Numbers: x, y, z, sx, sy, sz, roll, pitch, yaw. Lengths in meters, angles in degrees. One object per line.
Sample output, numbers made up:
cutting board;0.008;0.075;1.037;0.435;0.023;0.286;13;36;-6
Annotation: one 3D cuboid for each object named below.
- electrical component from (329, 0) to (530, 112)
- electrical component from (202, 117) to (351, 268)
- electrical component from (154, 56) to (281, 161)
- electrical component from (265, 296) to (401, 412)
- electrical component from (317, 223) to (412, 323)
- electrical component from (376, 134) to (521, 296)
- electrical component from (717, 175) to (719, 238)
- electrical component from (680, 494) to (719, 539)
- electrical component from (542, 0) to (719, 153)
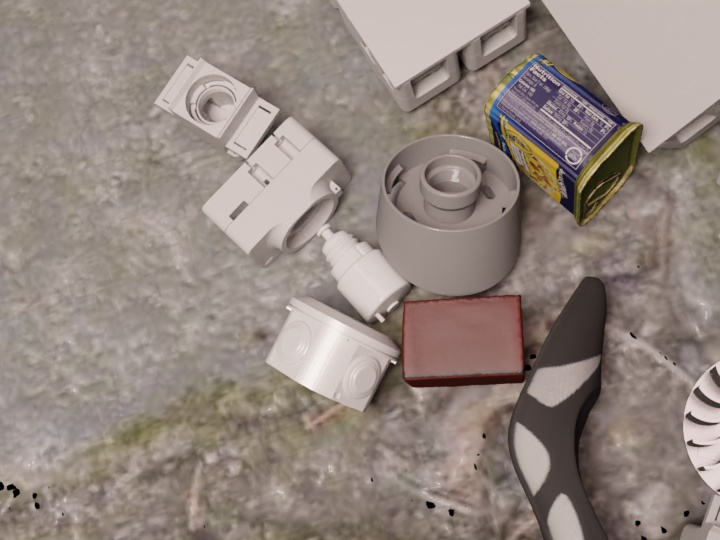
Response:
electrical component;0.025;-0.218;0.764;0.105;0.060;0.186;-32;75;1
electrical component;-0.054;-0.050;0.744;0.056;0.050;0.089;43;88;15
electrical component;-0.097;-0.110;0.758;0.081;0.064;0.042;32;85;14
electrical component;-0.018;0.053;0.701;0.080;0.080;0.051;27;88;14
electrical component;0.000;0.000;0.730;0.040;0.040;0.078;-42;75;-2
electrical component;0.060;-0.040;0.715;0.099;0.064;0.099;-1;50;1
electrical component;0.262;-0.046;0.695;0.066;0.047;0.076;33;85;15
electrical component;0.214;0.179;0.643;0.042;0.064;0.081;22;81;5
electrical component;0.190;-0.183;0.706;0.105;0.060;0.186;-40;72;31
